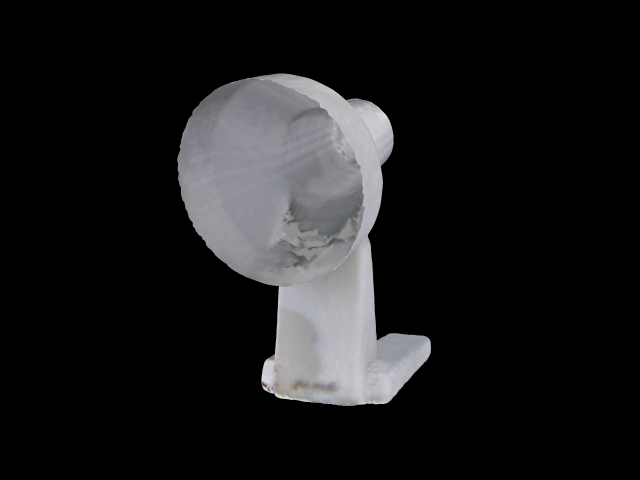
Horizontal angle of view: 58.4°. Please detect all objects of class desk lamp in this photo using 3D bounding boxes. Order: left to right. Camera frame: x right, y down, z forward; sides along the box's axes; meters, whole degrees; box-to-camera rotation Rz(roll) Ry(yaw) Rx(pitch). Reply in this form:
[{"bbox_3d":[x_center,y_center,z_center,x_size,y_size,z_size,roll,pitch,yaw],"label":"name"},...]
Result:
[{"bbox_3d":[0.004,0.001,0.400,0.117,0.213,0.204,2,5,24],"label":"desk lamp"}]
